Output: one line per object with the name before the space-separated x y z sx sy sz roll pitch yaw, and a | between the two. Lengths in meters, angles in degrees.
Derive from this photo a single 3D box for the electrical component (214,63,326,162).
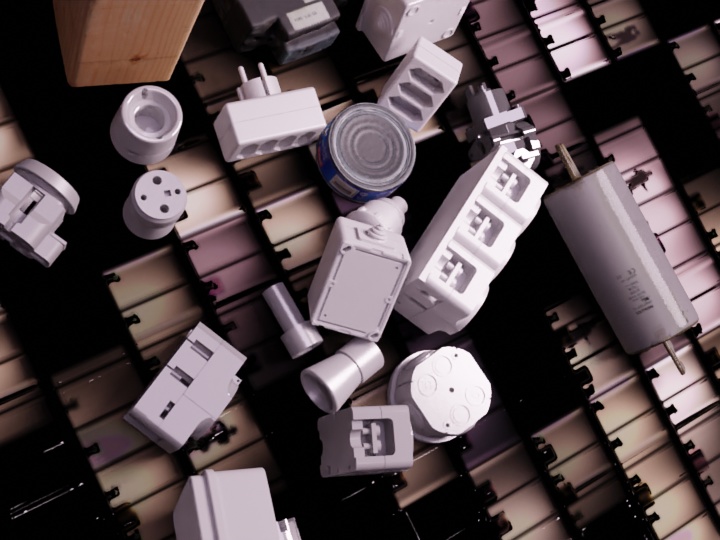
electrical component | -0.084 -0.143 0.930 0.083 0.047 0.075 -15 82 -23

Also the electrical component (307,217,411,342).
electrical component | 0.000 0.000 0.898 0.062 0.061 0.096 16 113 -14

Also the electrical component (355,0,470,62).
electrical component | 0.053 -0.243 0.981 0.100 0.099 0.048 -26 74 -24

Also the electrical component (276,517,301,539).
electrical component | -0.062 0.222 0.849 0.040 0.040 0.046 -10 76 -22

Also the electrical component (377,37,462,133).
electrical component | 0.058 -0.179 0.988 0.047 0.065 0.076 32 39 -10

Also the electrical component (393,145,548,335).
electrical component | 0.095 -0.022 0.942 0.062 0.089 0.150 37 67 -8

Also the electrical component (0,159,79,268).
electrical component | -0.256 -0.048 0.836 0.078 0.058 0.057 37 70 -8

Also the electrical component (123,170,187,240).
electrical component | -0.166 -0.053 0.872 0.045 0.055 0.045 5 75 -19

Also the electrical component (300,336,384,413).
electrical component | -0.012 0.084 0.903 0.065 0.044 0.044 -37 91 -29

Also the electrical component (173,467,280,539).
electrical component | -0.098 0.212 0.800 0.057 0.078 0.113 -1 54 -24

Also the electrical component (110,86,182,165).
electrical component | -0.176 -0.121 0.890 0.055 0.047 0.055 5 75 -19

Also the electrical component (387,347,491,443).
electrical component | 0.068 0.106 0.920 0.080 0.051 0.080 5 75 -19

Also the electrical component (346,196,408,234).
electrical component | 0.019 -0.043 0.946 0.048 0.048 0.062 49 48 -3

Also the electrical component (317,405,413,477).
electrical component | 0.007 0.139 0.868 0.056 0.089 0.050 1 76 -20

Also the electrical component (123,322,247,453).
electrical component | -0.135 0.096 0.848 0.056 0.050 0.089 39 67 -7
